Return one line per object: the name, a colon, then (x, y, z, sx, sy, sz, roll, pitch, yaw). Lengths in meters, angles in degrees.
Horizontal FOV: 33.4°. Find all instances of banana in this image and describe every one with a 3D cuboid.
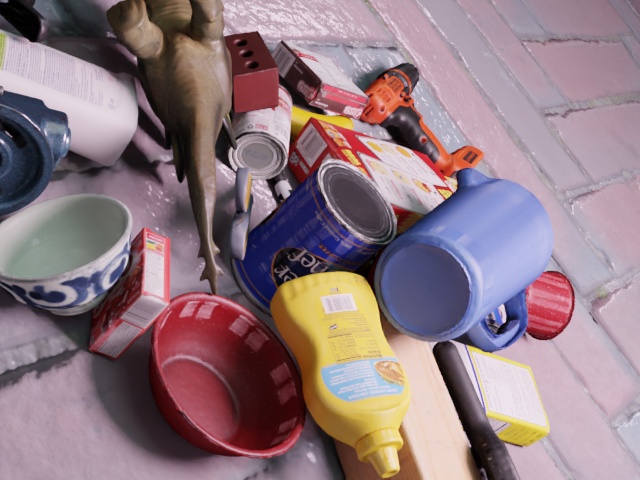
banana: (-0.020, -0.149, 1.309, 0.197, 0.037, 0.070, 14, 46, -42)

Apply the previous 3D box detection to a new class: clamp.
clamp: (-0.319, -0.237, 1.004, 0.120, 0.039, 0.171, 23, 16, -28)
clamp: (0.166, 0.218, 1.038, 0.210, 0.036, 0.164, -114, -176, -51)

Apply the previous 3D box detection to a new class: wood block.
wood block: (0.071, 0.179, 1.020, 0.090, 0.091, 0.206, 14, 46, -43)

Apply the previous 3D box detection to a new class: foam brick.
foam brick: (-0.081, -0.184, 1.172, 0.053, 0.051, 0.078, -13, 46, -15)

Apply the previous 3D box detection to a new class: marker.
marker: (-0.031, -0.036, 1.192, 0.020, 0.020, 0.121, 3, 54, -49)

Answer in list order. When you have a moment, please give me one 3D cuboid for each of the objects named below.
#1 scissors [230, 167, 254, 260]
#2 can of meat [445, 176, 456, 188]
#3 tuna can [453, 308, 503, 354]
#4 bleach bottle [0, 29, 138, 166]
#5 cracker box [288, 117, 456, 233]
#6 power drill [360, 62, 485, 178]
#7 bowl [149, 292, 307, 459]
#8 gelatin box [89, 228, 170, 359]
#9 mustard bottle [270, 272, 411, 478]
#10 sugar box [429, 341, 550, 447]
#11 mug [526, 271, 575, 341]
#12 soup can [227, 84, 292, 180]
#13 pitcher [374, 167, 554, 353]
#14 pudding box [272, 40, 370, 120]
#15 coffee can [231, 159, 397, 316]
scissors: (-0.074, -0.052, 1.072, 0.016, 0.096, 0.201, 4, 30, -2)
can of meat: (0.170, -0.037, 1.401, 0.083, 0.058, 0.102, 10, 49, -48)
tuna can: (0.168, 0.105, 1.220, 0.086, 0.086, 0.034, 22, 43, -36)
bleach bottle: (-0.290, -0.155, 0.968, 0.250, 0.068, 0.102, 23, 31, -29)
cracker box: (0.082, -0.051, 1.271, 0.213, 0.072, 0.164, 13, 32, -43)
power drill: (0.144, -0.162, 1.505, 0.187, 0.057, 0.184, 45, 36, -1)
bowl: (-0.090, 0.126, 0.915, 0.162, 0.055, 0.162, 31, 36, -26)
gelatin box: (-0.159, 0.045, 0.886, 0.030, 0.089, 0.073, 25, 39, -29)
mustard bottle: (0.028, 0.121, 0.949, 0.096, 0.058, 0.192, -3, 55, -29)
sugar box: (0.177, 0.170, 1.201, 0.176, 0.048, 0.093, 19, 42, -33)
mug: (0.258, 0.072, 1.374, 0.081, 0.093, 0.117, 16, 14, -34)
soup can: (-0.067, -0.124, 1.197, 0.068, 0.069, 0.102, 32, 36, -25)
pitcher: (0.150, 0.030, 1.082, 0.149, 0.145, 0.242, 30, 23, 16)
pudding box: (-0.002, -0.204, 1.360, 0.089, 0.039, 0.114, 13, 30, -45)
coffee can: (-0.007, 0.001, 1.067, 0.102, 0.141, 0.103, 31, 36, -26)
